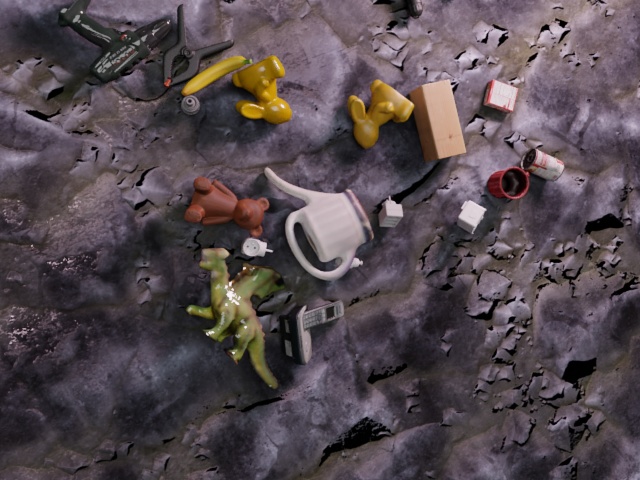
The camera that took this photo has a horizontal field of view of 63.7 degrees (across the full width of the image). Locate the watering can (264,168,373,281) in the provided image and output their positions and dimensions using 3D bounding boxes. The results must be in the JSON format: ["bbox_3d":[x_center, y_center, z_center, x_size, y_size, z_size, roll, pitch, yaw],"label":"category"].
[{"bbox_3d":[0.004,-0.069,1.372,0.225,0.103,0.349,-24,85,-12],"label":"watering can"}]

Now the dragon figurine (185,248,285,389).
[{"bbox_3d":[-0.182,0.179,1.335,0.245,0.122,0.405,-49,113,-14],"label":"dragon figurine"}]
